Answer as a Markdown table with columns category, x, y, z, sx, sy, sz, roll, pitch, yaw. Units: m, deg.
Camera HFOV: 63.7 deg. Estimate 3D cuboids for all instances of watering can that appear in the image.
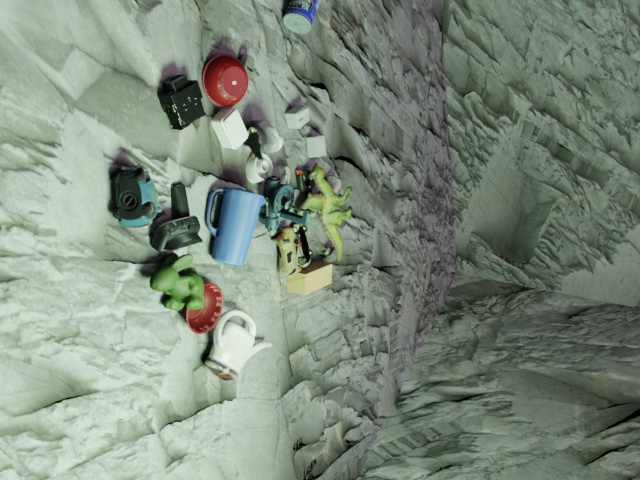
| category | x | y | z | sx | sy | sz | roll | pitch | yaw |
| --- | --- | --- | --- | --- | --- | --- | --- | --- | --- |
| watering can | -0.277 | 0.379 | 1.775 | 0.228 | 0.104 | 0.341 | -65 | 146 | -24 |

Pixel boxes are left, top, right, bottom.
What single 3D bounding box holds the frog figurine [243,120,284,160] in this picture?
| category | x | y | z | sx | sy | sz | roll | pitch | yaw |
| --- | --- | --- | --- | --- | --- | --- | --- | --- | --- |
| frog figurine | -0.177 | -0.349 | 1.729 | 0.162 | 0.138 | 0.120 | -33 | 142 | -50 |

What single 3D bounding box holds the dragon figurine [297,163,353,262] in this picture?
| category | x | y | z | sx | sy | sz | roll | pitch | yaw |
| --- | --- | --- | --- | --- | --- | --- | --- | --- | --- |
| dragon figurine | 0.006 | -0.104 | 2.074 | 0.243 | 0.122 | 0.408 | -2 | 97 | -32 |
